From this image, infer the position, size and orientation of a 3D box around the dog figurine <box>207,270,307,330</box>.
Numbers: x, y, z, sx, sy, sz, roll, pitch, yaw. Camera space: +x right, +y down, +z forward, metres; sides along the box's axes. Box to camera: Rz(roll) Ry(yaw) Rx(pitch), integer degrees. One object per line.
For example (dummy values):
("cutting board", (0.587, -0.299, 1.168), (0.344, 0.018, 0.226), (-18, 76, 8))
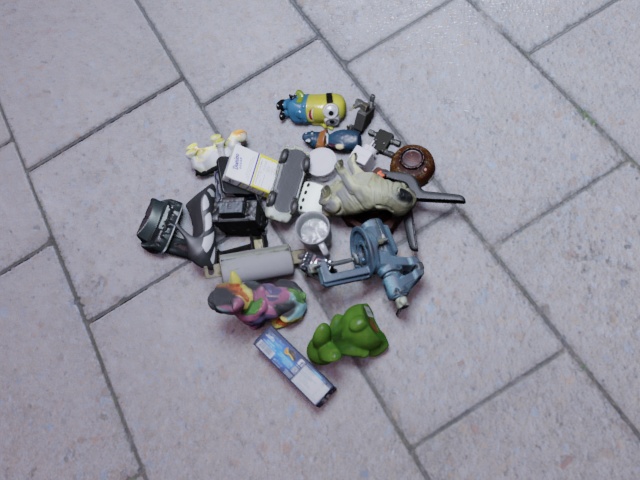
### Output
("dog figurine", (-0.137, 0.130, 1.186), (0.192, 0.219, 0.108), (-8, 71, 8))

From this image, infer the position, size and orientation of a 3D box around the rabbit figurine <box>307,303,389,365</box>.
("rabbit figurine", (0.044, 0.225, 1.165), (0.170, 0.159, 0.121), (-33, 76, 14))

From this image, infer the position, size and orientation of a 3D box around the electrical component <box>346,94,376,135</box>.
("electrical component", (0.105, -0.320, 1.384), (0.045, 0.102, 0.078), (28, 54, 13))

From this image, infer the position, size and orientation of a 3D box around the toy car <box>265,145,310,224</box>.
("toy car", (-0.079, -0.139, 1.315), (0.073, 0.056, 0.201), (18, 74, -13))

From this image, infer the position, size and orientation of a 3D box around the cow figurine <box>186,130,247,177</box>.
("cow figurine", (-0.262, -0.227, 1.422), (0.167, 0.098, 0.068), (-21, 33, -5))

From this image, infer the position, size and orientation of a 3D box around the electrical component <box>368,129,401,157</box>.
("electrical component", (0.158, -0.250, 1.382), (0.094, 0.021, 0.063), (28, 77, 19))

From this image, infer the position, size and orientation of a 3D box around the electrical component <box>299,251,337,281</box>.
("electrical component", (-0.008, 0.061, 1.241), (0.075, 0.119, 0.048), (20, 74, 20))

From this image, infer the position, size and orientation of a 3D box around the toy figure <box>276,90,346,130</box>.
("toy figure", (-0.020, -0.352, 1.425), (0.180, 0.082, 0.089), (7, 73, 16))

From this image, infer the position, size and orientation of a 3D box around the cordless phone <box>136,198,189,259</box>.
("cordless phone", (-0.357, -0.023, 1.374), (0.184, 0.088, 0.146), (16, 71, 4))

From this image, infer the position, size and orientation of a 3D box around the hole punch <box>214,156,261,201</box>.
("hole punch", (-0.214, -0.148, 1.388), (0.116, 0.092, 0.142), (-3, 66, -25))

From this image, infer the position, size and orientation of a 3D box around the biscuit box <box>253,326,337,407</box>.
("biscuit box", (-0.057, 0.280, 1.196), (0.203, 0.062, 0.059), (40, 82, 22))

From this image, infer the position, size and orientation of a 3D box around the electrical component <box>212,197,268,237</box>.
("electrical component", (-0.198, -0.056, 1.315), (0.115, 0.134, 0.058), (-4, 68, 11))

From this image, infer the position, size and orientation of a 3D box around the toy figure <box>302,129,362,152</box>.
("toy figure", (0.029, -0.256, 1.391), (0.155, 0.064, 0.057), (4, 108, 17))

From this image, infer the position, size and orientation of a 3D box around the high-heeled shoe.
("high-heeled shoe", (-0.276, -0.039, 1.351), (0.086, 0.145, 0.249), (-27, 24, 32))

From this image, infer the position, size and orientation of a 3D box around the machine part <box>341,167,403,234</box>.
("machine part", (0.132, -0.088, 1.307), (0.179, 0.056, 0.179), (-4, 69, 10))

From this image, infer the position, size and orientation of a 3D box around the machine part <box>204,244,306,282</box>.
("machine part", (-0.150, 0.060, 1.267), (0.243, 0.079, 0.079), (-10, 67, -10))

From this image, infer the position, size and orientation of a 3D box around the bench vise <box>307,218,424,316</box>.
("bench vise", (0.095, 0.063, 1.174), (0.241, 0.129, 0.223), (-10, 74, -17))

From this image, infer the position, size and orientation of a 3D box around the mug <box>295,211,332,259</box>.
("mug", (-0.003, -0.004, 1.272), (0.081, 0.107, 0.110), (-34, 71, -2))

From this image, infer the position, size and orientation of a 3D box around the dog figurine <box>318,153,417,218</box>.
("dog figurine", (0.106, -0.084, 1.222), (0.191, 0.172, 0.121), (37, 44, 13))

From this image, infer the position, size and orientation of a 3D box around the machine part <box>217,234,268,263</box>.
("machine part", (-0.192, 0.035, 1.332), (0.139, 0.039, 0.084), (-16, 75, 2))
